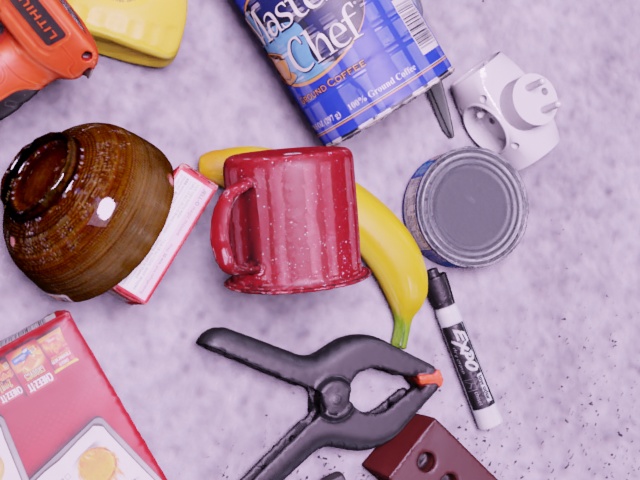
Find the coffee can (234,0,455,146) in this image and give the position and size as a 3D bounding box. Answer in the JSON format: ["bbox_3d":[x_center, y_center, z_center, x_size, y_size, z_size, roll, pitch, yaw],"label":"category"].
[{"bbox_3d":[0.010,-0.145,0.704,0.102,0.103,0.140,-34,97,-15],"label":"coffee can"}]

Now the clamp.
[{"bbox_3d":[-0.002,0.099,0.722,0.171,0.039,0.120,-18,97,-22],"label":"clamp"}]

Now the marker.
[{"bbox_3d":[0.101,0.077,0.762,0.020,0.020,0.121,-22,94,-16],"label":"marker"}]

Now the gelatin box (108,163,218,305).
[{"bbox_3d":[-0.105,-0.003,0.678,0.030,0.073,0.089,32,79,-12],"label":"gelatin box"}]

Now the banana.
[{"bbox_3d":[0.009,-0.011,0.731,0.197,0.037,0.069,42,77,-10],"label":"banana"}]

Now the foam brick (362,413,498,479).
[{"bbox_3d":[0.079,0.164,0.735,0.078,0.051,0.053,44,76,-10],"label":"foam brick"}]

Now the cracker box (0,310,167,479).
[{"bbox_3d":[-0.174,0.173,0.651,0.164,0.072,0.213,-31,97,-14],"label":"cracker box"}]

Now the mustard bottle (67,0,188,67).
[{"bbox_3d":[-0.117,-0.216,0.694,0.096,0.058,0.191,15,83,-10],"label":"mustard bottle"}]

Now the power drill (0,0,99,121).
[{"bbox_3d":[-0.236,-0.102,0.602,0.187,0.057,0.184,-36,129,3],"label":"power drill"}]

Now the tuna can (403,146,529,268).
[{"bbox_3d":[0.103,-0.022,0.760,0.086,0.034,0.086,1,87,-16],"label":"tuna can"}]

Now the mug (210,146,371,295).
[{"bbox_3d":[-0.025,-0.013,0.657,0.117,0.093,0.081,-14,103,-48],"label":"mug"}]

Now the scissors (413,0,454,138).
[{"bbox_3d":[0.044,-0.169,0.753,0.016,0.096,0.202,-44,133,-53],"label":"scissors"}]
